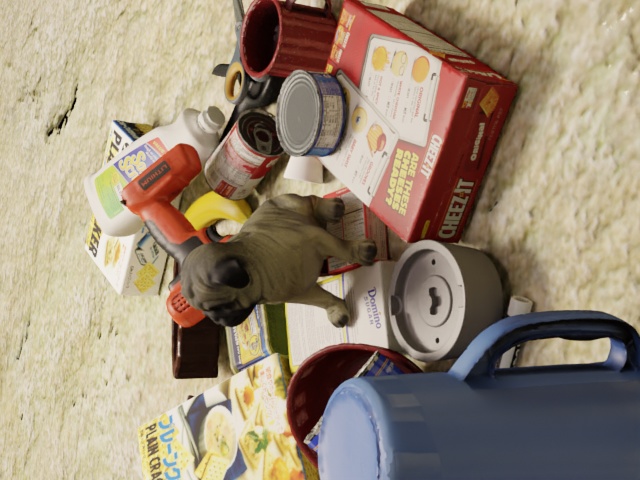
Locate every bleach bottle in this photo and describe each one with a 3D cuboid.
[{"bbox_3d":[-0.208,-0.102,1.381,0.251,0.067,0.102,-36,69,39],"label":"bleach bottle"}]

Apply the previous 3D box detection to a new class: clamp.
[{"bbox_3d":[-0.085,-0.199,1.310,0.172,0.039,0.120,-40,59,42],"label":"clamp"}]

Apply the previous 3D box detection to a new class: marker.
[{"bbox_3d":[0.159,0.108,0.922,0.020,0.020,0.121,33,115,54],"label":"marker"}]

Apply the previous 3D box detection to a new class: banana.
[{"bbox_3d":[-0.140,-0.028,1.381,0.198,0.037,0.069,-10,77,57],"label":"banana"}]

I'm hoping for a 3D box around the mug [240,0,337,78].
[{"bbox_3d":[-0.027,-0.231,1.181,0.117,0.081,0.093,-60,42,36],"label":"mug"}]

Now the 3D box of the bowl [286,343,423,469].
[{"bbox_3d":[0.052,0.159,1.011,0.162,0.055,0.162,9,114,20],"label":"bowl"}]

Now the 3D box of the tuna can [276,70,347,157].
[{"bbox_3d":[-0.009,-0.124,1.056,0.086,0.033,0.086,1,91,59],"label":"tuna can"}]

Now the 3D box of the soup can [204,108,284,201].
[{"bbox_3d":[-0.090,-0.101,1.281,0.102,0.068,0.068,-46,50,46],"label":"soup can"}]

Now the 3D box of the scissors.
[{"bbox_3d":[-0.102,-0.238,1.304,0.096,0.016,0.202,-56,36,22],"label":"scissors"}]

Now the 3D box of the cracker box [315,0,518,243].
[{"bbox_3d":[0.078,-0.117,1.020,0.214,0.071,0.164,45,126,48],"label":"cracker box"}]

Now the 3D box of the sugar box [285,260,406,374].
[{"bbox_3d":[0.029,0.083,1.104,0.177,0.048,0.093,-19,72,51],"label":"sugar box"}]

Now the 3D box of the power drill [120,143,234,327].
[{"bbox_3d":[-0.132,-0.019,1.232,0.184,0.057,0.188,-37,68,6],"label":"power drill"}]

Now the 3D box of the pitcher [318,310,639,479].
[{"bbox_3d":[0.128,0.141,0.761,0.145,0.242,0.149,128,138,-50],"label":"pitcher"}]

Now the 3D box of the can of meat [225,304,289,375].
[{"bbox_3d":[-0.064,0.102,1.236,0.084,0.057,0.102,-33,61,50],"label":"can of meat"}]

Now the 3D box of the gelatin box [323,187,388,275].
[{"bbox_3d":[0.037,-0.011,1.112,0.073,0.030,0.089,-19,72,54],"label":"gelatin box"}]

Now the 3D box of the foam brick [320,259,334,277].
[{"bbox_3d":[-0.008,0.001,1.161,0.053,0.051,0.078,-10,78,55],"label":"foam brick"}]

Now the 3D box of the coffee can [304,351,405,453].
[{"bbox_3d":[0.072,0.179,0.917,0.140,0.102,0.103,39,130,5],"label":"coffee can"}]

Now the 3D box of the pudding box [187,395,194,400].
[{"bbox_3d":[-0.165,0.266,1.363,0.113,0.039,0.090,-93,19,-66],"label":"pudding box"}]
